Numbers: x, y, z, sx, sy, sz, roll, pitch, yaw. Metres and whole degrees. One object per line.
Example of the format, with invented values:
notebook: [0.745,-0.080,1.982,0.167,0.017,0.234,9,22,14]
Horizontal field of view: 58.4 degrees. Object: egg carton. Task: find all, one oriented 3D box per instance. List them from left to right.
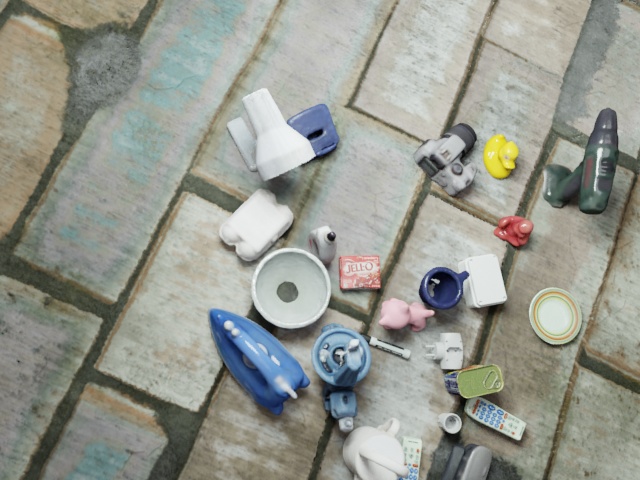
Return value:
egg carton: [-0.134,-0.032,1.221,0.107,0.069,0.150,42,75,0]

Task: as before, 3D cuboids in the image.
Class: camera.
camera: [0.314,-0.199,1.322,0.143,0.100,0.137,45,75,1]

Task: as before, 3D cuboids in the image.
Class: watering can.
watering can: [0.111,0.432,1.109,0.101,0.194,0.173,10,77,-8]

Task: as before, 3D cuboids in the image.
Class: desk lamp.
desk lamp: [-0.109,-0.209,1.187,0.118,0.213,0.203,-29,85,-14]

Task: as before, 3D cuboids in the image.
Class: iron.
iron: [-0.133,0.225,1.133,0.119,0.141,0.258,-44,89,-15]

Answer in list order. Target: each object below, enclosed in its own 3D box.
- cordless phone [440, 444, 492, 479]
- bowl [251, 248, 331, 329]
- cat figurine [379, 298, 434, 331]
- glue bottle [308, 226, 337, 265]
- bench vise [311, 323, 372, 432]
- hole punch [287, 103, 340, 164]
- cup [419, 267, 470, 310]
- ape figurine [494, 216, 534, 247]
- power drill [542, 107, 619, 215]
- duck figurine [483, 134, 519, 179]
cordless phone: [0.319,0.490,1.140,0.094,0.185,0.148,23,76,-5]
bowl: [-0.064,0.104,1.204,0.167,0.074,0.167,2,78,-10]
cat figurine: [0.179,0.158,1.216,0.128,0.117,0.067,2,78,-10]
glue bottle: [0.011,0.004,1.187,0.037,0.173,0.078,-21,83,-13]
bench vise: [0.060,0.262,1.120,0.121,0.219,0.207,-21,83,-13]
hole punch: [-0.014,-0.236,1.273,0.109,0.091,0.101,-28,85,-14]
cup: [0.264,0.103,1.255,0.118,0.095,0.091,-28,85,-14]
ape figurine: [0.456,-0.025,1.318,0.076,0.092,0.078,-22,83,-14]
power drill: [0.599,-0.161,1.311,0.076,0.208,0.230,8,77,-8]
duck figurine: [0.436,-0.206,1.353,0.077,0.086,0.104,-2,79,-11]
